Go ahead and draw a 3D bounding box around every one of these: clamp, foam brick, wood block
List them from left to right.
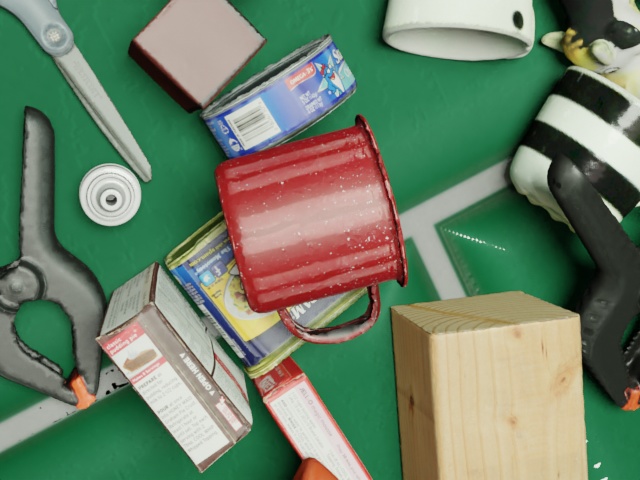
[{"bbox_3d":[-0.166,0.014,0.602,0.120,0.039,0.171,-36,108,-1],"label":"clamp"},{"bbox_3d":[-0.069,-0.107,0.589,0.051,0.078,0.053,44,85,-12],"label":"foam brick"},{"bbox_3d":[0.102,0.143,0.645,0.090,0.091,0.206,-6,98,-11],"label":"wood block"},{"bbox_3d":[0.186,0.019,0.626,0.164,0.036,0.210,-7,127,-21],"label":"clamp"}]

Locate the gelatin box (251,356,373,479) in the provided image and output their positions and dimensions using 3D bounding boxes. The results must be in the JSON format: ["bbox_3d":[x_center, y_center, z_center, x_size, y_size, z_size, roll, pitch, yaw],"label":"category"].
[{"bbox_3d":[-0.006,0.112,0.628,0.030,0.073,0.089,-34,102,-6],"label":"gelatin box"}]

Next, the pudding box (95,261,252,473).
[{"bbox_3d":[-0.079,0.065,0.588,0.039,0.113,0.090,-37,101,-1],"label":"pudding box"}]

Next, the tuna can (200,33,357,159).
[{"bbox_3d":[-0.023,-0.079,0.597,0.086,0.086,0.033,-34,103,-6],"label":"tuna can"}]

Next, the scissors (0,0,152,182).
[{"bbox_3d":[-0.142,-0.134,0.602,0.201,0.016,0.096,42,87,-13],"label":"scissors"}]

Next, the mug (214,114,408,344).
[{"bbox_3d":[-0.004,0.001,0.555,0.081,0.093,0.117,-15,112,-3],"label":"mug"}]

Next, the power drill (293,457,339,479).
[{"bbox_3d":[0.060,0.191,0.570,0.187,0.057,0.184,27,92,-1],"label":"power drill"}]

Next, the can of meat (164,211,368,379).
[{"bbox_3d":[-0.028,0.015,0.622,0.102,0.057,0.084,-39,100,-6],"label":"can of meat"}]
